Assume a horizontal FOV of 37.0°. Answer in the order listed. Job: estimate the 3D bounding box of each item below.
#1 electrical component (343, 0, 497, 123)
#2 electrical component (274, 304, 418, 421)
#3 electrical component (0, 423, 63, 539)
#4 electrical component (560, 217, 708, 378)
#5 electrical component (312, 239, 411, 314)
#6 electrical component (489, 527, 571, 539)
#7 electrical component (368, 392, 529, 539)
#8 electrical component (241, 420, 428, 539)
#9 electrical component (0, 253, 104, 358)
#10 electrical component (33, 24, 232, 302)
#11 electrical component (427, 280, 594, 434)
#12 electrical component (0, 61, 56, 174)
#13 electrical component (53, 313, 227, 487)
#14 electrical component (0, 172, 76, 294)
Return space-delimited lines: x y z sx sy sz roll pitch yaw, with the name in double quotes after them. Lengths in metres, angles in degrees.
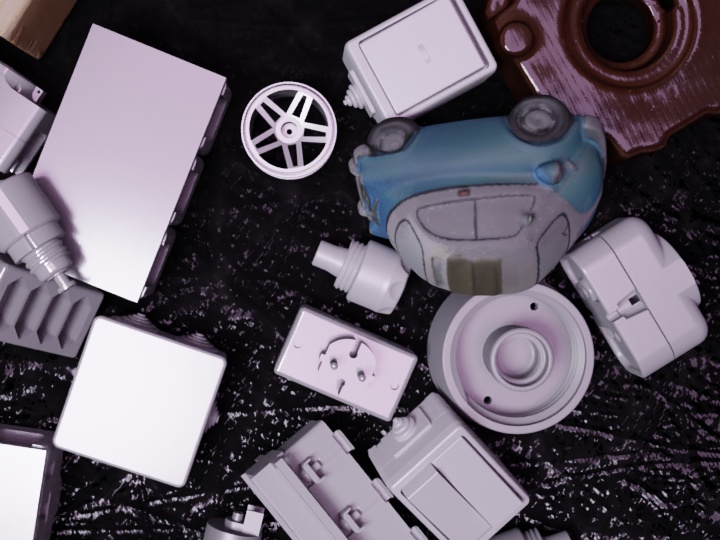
0.032 -0.132 0.696 0.096 0.061 0.061 -29 93 -1 "electrical component"
-0.009 0.061 0.693 0.083 0.076 0.047 24 91 -3 "electrical component"
-0.275 0.142 0.691 0.150 0.062 0.089 9 91 -3 "electrical component"
0.184 0.015 0.711 0.059 0.054 0.095 -32 93 -1 "electrical component"
0.000 0.000 0.708 0.062 0.043 0.043 22 91 -2 "electrical component"
0.112 0.193 0.720 0.062 0.043 0.043 -19 93 -3 "electrical component"
0.054 0.130 0.692 0.062 0.061 0.096 -42 113 0 "electrical component"
-0.012 0.161 0.699 0.063 0.079 0.121 -39 93 -16 "electrical component"
-0.224 0.014 0.688 0.076 0.083 0.047 26 91 35 "electrical component"
-0.151 -0.066 0.689 0.089 0.062 0.150 22 91 -3 "electrical component"
0.101 0.056 0.706 0.108 0.060 0.108 0 92 -3 "electrical component"
-0.244 -0.109 0.690 0.089 0.050 0.055 34 90 -3 "electrical component"
-0.140 0.082 0.702 0.100 0.048 0.099 19 91 -3 "electrical component"
-0.195 -0.021 0.636 0.040 0.040 0.078 -34 93 -1 "electrical component"
